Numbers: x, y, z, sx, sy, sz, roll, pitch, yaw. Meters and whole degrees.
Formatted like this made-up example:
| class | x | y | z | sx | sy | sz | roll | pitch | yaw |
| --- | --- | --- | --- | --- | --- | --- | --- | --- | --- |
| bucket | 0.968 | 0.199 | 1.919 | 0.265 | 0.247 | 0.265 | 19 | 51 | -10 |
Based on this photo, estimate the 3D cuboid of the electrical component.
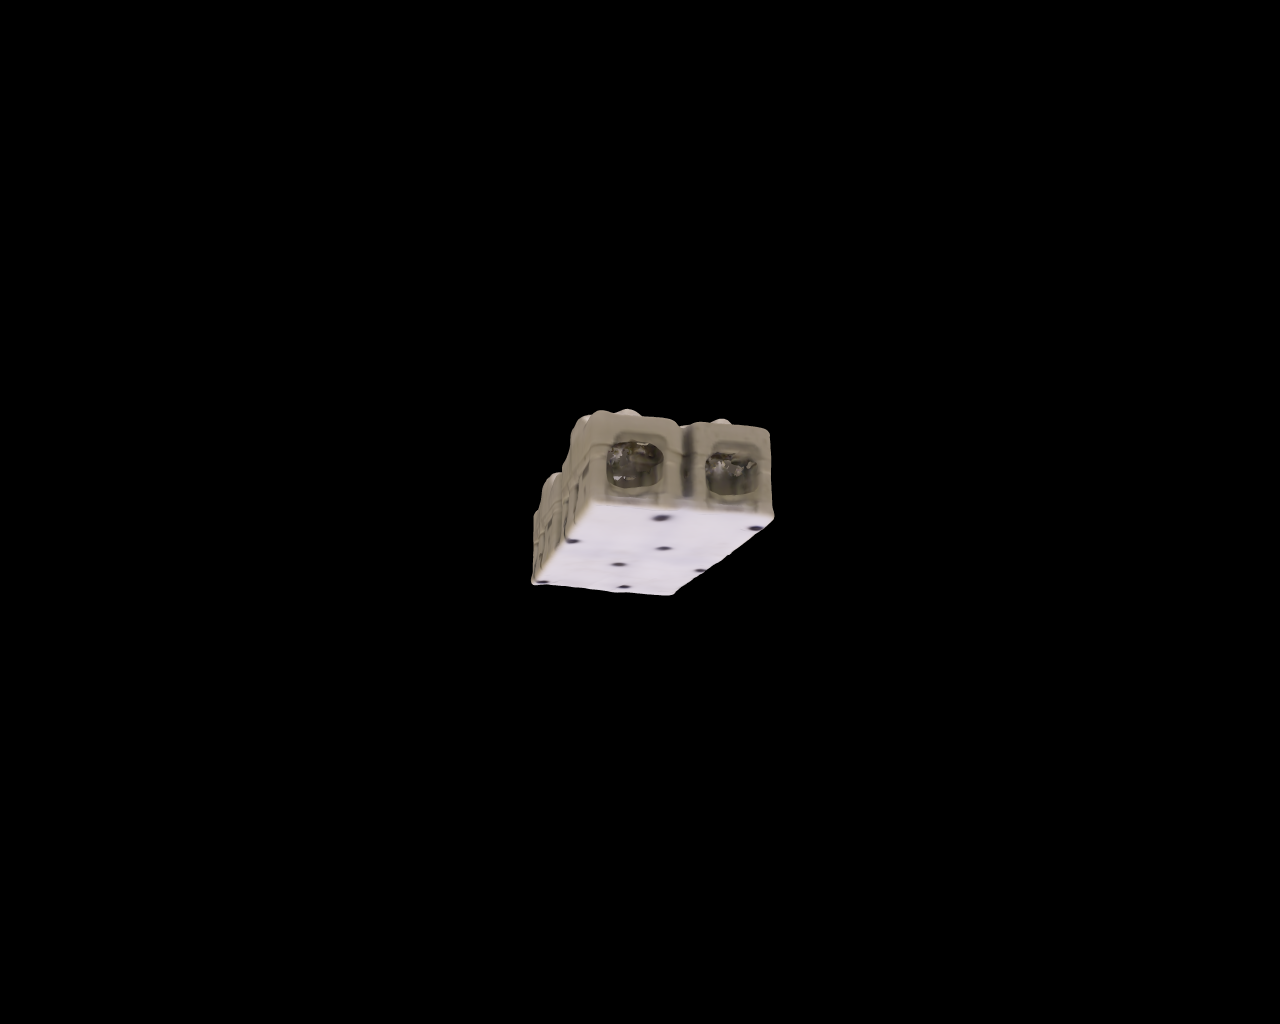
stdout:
| class | x | y | z | sx | sy | sz | roll | pitch | yaw |
| --- | --- | --- | --- | --- | --- | --- | --- | --- | --- |
| electrical component | 0.001 | -0.003 | 0.650 | 0.105 | 0.060 | 0.186 | 5 | -19 | -15 |
